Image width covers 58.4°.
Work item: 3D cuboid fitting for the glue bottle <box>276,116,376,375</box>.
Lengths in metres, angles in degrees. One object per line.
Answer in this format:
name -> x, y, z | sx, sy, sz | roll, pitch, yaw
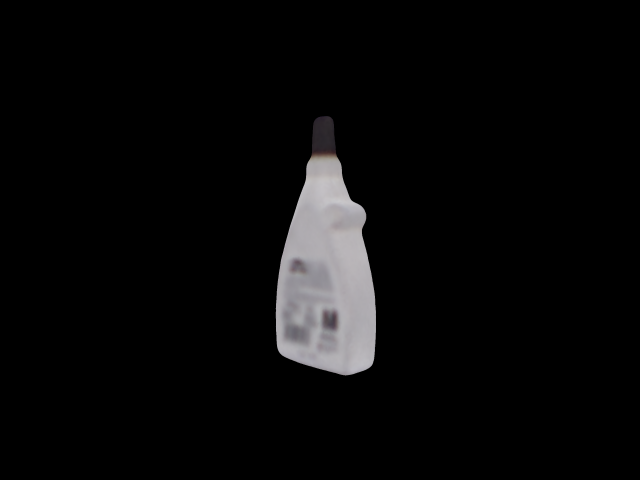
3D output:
glue bottle -> 0.004, 0.001, 0.400 | 0.077, 0.173, 0.037 | 6, 9, 43
